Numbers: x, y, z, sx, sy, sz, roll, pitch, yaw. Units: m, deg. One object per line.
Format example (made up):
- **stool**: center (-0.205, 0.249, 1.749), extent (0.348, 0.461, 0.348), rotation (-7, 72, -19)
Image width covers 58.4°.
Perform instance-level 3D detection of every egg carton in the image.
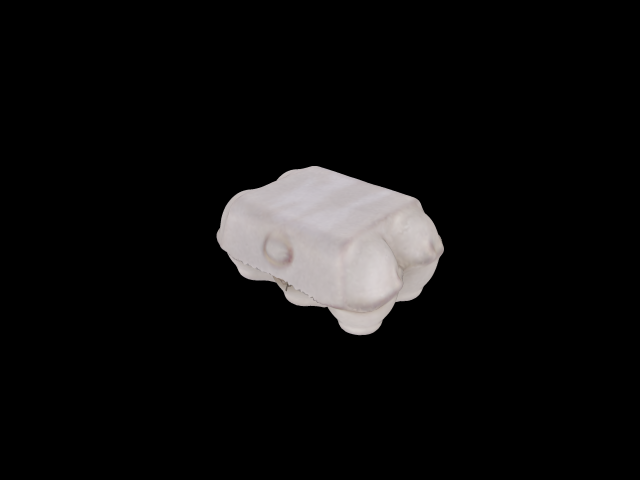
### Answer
- **egg carton**: center (0.004, 0.001, 0.400), extent (0.149, 0.069, 0.107), rotation (22, 37, 34)
